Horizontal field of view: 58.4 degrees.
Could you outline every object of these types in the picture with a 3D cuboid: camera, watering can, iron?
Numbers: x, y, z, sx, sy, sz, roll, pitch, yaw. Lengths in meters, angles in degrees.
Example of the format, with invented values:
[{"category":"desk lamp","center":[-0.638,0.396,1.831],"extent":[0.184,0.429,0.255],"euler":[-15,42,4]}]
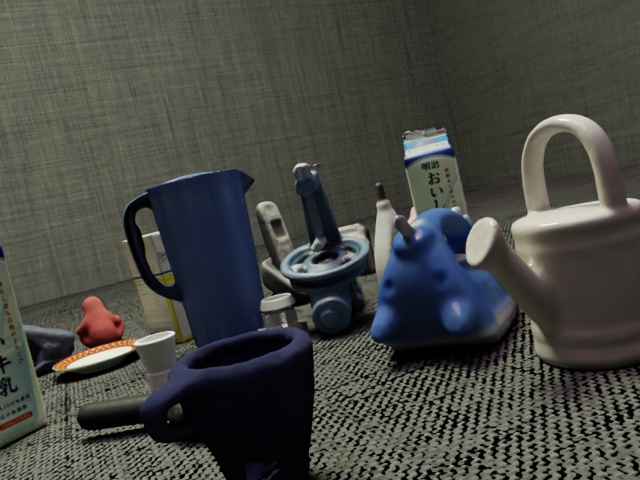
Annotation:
[{"category":"camera","center":[0.042,0.024,1.198],"extent":[0.136,0.101,0.143],"euler":[-13,5,6]},{"category":"watering can","center":[0.202,-0.002,0.458],"extent":[0.173,0.194,0.100],"euler":[-17,6,-38]},{"category":"iron","center":[0.141,0.026,0.620],"extent":[0.118,0.141,0.259],"euler":[-10,5,31]}]

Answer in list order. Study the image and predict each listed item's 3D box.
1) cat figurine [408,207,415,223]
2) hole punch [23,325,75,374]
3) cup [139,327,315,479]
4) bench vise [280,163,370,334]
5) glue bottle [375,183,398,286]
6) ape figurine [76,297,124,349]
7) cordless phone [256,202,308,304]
[{"category":"cat figurine","center":[0.194,-0.005,1.003],"extent":[0.128,0.118,0.067],"euler":[-17,6,-38]},{"category":"hole punch","center":[-0.456,0.166,0.931],"extent":[0.101,0.091,0.108],"euler":[-17,6,-42]},{"category":"cup","center":[-0.048,0.115,0.352],"extent":[0.091,0.095,0.118],"euler":[-9,6,42]},{"category":"bench vise","center":[-0.004,0.006,0.793],"extent":[0.121,0.220,0.207],"euler":[-14,5,-9]},{"category":"glue bottle","center":[0.110,-0.004,0.882],"extent":[0.037,0.173,0.078],"euler":[-8,7,45]},{"category":"ape figurine","center":[-0.392,0.144,1.013],"extent":[0.078,0.092,0.076],"euler":[-14,5,-15]},{"category":"cordless phone","center":[-0.051,0.015,1.032],"extent":[0.094,0.185,0.148],"euler":[-11,5,26]}]
